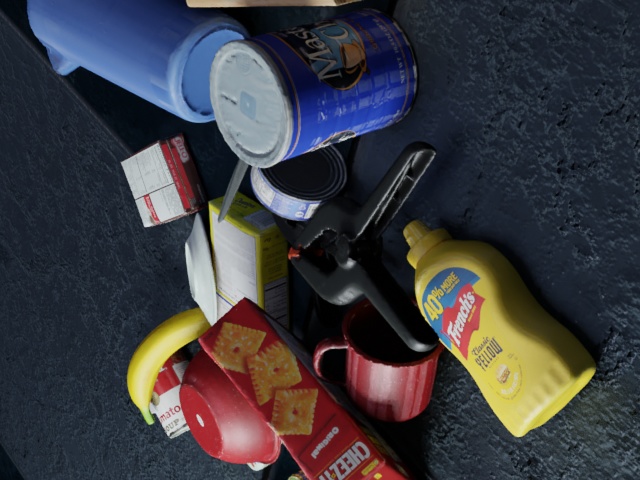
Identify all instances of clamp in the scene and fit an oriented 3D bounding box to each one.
[{"bbox_3d":[-0.007,0.001,1.039,0.171,0.039,0.120,56,138,25],"label":"clamp"},{"bbox_3d":[0.037,-0.002,0.909,0.210,0.036,0.164,9,96,59],"label":"clamp"}]

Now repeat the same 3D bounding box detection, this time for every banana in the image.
[{"bbox_3d":[-0.183,0.137,1.291,0.069,0.037,0.198,32,118,-9],"label":"banana"}]

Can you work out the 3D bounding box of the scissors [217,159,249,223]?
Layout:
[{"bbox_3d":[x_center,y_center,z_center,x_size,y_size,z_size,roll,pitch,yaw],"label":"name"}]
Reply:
[{"bbox_3d":[-0.050,-0.094,1.028,0.096,0.016,0.202,26,115,35],"label":"scissors"}]

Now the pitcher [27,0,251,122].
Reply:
[{"bbox_3d":[-0.176,-0.221,1.084,0.243,0.144,0.149,33,145,36],"label":"pitcher"}]

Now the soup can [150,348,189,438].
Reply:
[{"bbox_3d":[-0.186,0.192,1.358,0.102,0.068,0.069,60,145,10],"label":"soup can"}]

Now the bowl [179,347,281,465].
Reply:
[{"bbox_3d":[-0.113,0.193,1.208,0.162,0.055,0.162,38,140,39],"label":"bowl"}]

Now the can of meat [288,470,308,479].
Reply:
[{"bbox_3d":[0.006,0.270,1.125,0.057,0.083,0.102,47,140,27],"label":"can of meat"}]

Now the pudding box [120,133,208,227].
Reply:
[{"bbox_3d":[-0.181,-0.067,1.238,0.114,0.039,0.090,-15,95,54],"label":"pudding box"}]

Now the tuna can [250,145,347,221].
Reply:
[{"bbox_3d":[-0.020,-0.060,0.982,0.086,0.086,0.034,53,145,21],"label":"tuna can"}]

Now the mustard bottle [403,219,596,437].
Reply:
[{"bbox_3d":[0.131,0.058,0.864,0.192,0.058,0.096,53,141,22],"label":"mustard bottle"}]

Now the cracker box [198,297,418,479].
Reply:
[{"bbox_3d":[-0.007,0.170,1.030,0.214,0.072,0.164,48,179,28],"label":"cracker box"}]

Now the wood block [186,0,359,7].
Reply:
[{"bbox_3d":[-0.025,-0.245,0.884,0.206,0.090,0.090,15,119,50],"label":"wood block"}]

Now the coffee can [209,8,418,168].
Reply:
[{"bbox_3d":[-0.005,-0.127,0.876,0.103,0.140,0.103,30,130,42],"label":"coffee can"}]

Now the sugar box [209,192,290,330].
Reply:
[{"bbox_3d":[-0.074,0.046,1.148,0.093,0.048,0.176,33,136,42],"label":"sugar box"}]

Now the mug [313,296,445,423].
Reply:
[{"bbox_3d":[0.052,0.109,0.956,0.093,0.117,0.081,-99,10,-50],"label":"mug"}]
